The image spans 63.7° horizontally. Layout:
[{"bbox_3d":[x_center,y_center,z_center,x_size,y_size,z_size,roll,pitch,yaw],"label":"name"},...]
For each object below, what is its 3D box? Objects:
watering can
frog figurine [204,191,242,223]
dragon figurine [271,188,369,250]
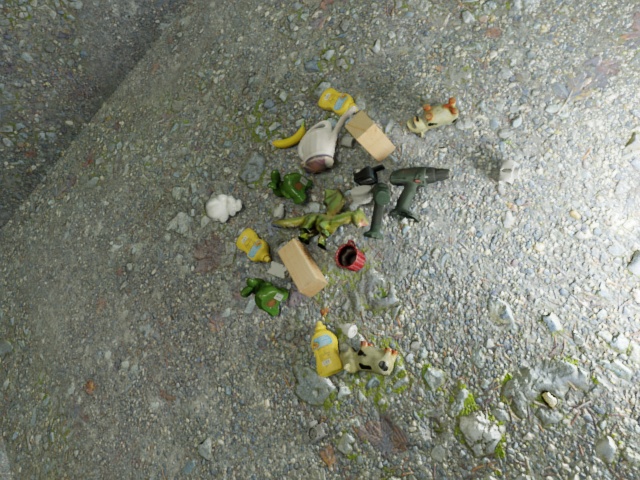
[{"bbox_3d":[0.021,-0.401,2.116,0.344,0.103,0.228,-23,58,43],"label":"watering can"},{"bbox_3d":[-0.431,-0.140,2.301,0.160,0.124,0.135,16,113,26],"label":"frog figurine"},{"bbox_3d":[0.006,-0.103,2.046,0.413,0.120,0.246,19,65,33],"label":"dragon figurine"}]
